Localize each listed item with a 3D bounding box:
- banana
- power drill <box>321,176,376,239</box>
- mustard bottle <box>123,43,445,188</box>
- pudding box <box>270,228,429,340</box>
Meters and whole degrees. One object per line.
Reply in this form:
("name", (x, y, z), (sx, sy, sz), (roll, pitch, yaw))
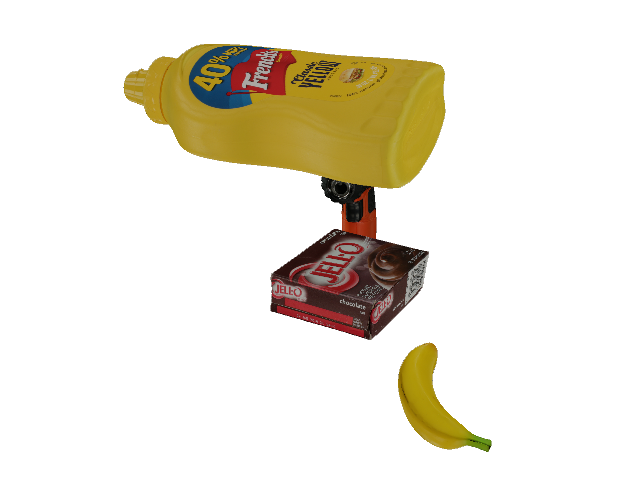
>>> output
("banana", (0.116, 0.167, 1.137), (0.069, 0.037, 0.198), (11, 24, -18))
("power drill", (0.034, -0.013, 1.041), (0.057, 0.188, 0.184), (4, 21, 10))
("mustard bottle", (-0.030, -0.080, 0.626), (0.192, 0.058, 0.096), (10, 39, 21))
("pudding box", (0.024, 0.033, 0.858), (0.090, 0.039, 0.113), (15, 24, 24))
